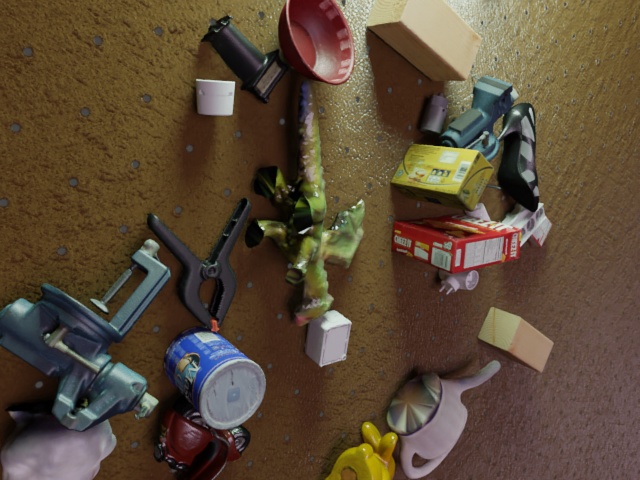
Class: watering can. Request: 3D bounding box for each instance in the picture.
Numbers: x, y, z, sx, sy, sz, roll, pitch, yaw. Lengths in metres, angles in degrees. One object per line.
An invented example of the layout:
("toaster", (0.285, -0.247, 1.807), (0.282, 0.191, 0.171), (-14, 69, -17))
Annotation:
("watering can", (0.281, 0.375, 1.180), (0.351, 0.104, 0.220), (-51, 125, -15))

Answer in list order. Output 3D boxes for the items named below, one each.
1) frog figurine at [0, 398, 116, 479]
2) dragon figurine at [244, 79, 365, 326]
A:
("frog figurine", (-0.341, 0.296, 0.677), (0.137, 0.122, 0.159), (-2, 91, -57))
("dragon figurine", (0.003, -0.045, 0.896), (0.242, 0.123, 0.410), (13, 91, -57))
